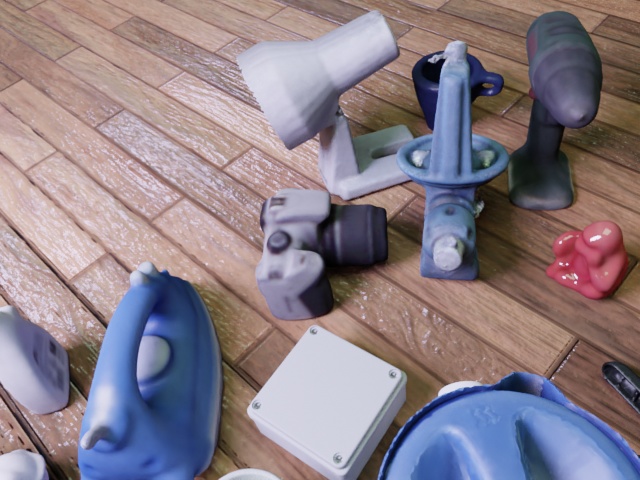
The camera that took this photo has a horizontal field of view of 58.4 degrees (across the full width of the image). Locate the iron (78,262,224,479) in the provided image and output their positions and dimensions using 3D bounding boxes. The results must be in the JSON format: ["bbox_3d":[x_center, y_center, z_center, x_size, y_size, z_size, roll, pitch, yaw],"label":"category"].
[{"bbox_3d":[-0.165,0.108,0.545,0.118,0.142,0.258,-6,49,5],"label":"iron"}]

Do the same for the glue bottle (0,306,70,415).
[{"bbox_3d":[-0.298,0.100,0.553,0.037,0.173,0.078,-17,49,-4],"label":"glue bottle"}]

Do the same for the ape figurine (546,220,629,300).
[{"bbox_3d":[0.277,0.014,0.579,0.076,0.092,0.077,-6,50,5],"label":"ape figurine"}]

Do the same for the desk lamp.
[{"bbox_3d":[0.021,-0.158,0.688,0.203,0.214,0.117,-18,49,-5],"label":"desk lamp"}]

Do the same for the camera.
[{"bbox_3d":[0.006,0.002,0.631,0.136,0.101,0.143,-2,50,8],"label":"camera"}]

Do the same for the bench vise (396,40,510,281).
[{"bbox_3d":[0.148,-0.075,0.592,0.121,0.220,0.207,-12,49,0],"label":"bench vise"}]

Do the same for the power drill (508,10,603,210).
[{"bbox_3d":[0.258,-0.136,0.632,0.075,0.209,0.229,2,51,12],"label":"power drill"}]

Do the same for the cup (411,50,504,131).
[{"bbox_3d":[0.182,-0.190,0.765,0.117,0.095,0.092,11,53,19],"label":"cup"}]

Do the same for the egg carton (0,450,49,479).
[{"bbox_3d":[-0.307,0.255,0.493,0.107,0.069,0.150,2,51,12],"label":"egg carton"}]
